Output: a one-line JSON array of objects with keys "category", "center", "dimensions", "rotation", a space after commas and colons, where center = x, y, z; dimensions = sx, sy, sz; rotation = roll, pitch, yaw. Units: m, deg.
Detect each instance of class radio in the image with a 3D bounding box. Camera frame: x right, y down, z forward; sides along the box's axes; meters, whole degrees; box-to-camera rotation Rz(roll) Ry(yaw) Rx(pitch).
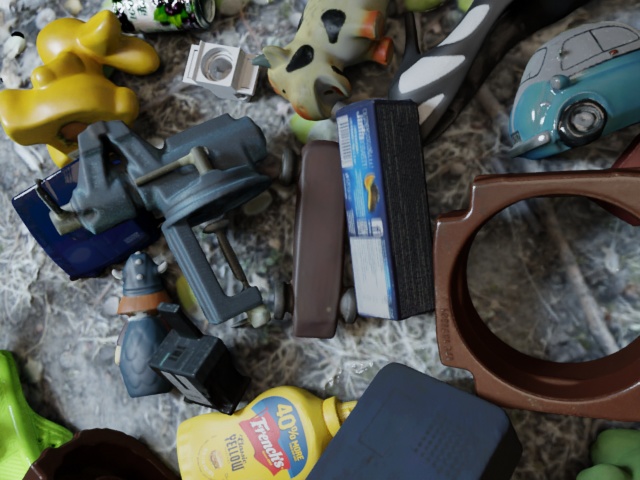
[{"category": "radio", "center": [0.058, 0.226, 0.454], "dimensions": [0.131, 0.073, 0.229], "rotation": [21, 63, 41]}]

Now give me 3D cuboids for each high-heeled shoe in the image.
[{"category": "high-heeled shoe", "center": [0.183, -0.180, 0.509], "dimensions": [0.249, 0.086, 0.145], "rotation": [-11, 80, 20]}]

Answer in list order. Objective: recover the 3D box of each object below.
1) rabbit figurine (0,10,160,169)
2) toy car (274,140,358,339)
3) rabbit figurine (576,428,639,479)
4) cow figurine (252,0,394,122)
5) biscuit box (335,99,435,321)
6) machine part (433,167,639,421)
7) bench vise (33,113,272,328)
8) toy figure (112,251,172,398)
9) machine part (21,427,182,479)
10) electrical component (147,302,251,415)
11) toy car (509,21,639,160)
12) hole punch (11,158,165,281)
[{"category": "rabbit figurine", "center": [-0.270, -0.187, 0.597], "dimensions": [0.162, 0.121, 0.173], "rotation": [-31, 61, 16]}, {"category": "toy car", "center": [-0.001, -0.002, 0.553], "dimensions": [0.089, 0.053, 0.202], "rotation": [3, 88, -8]}, {"category": "rabbit figurine", "center": [0.225, 0.245, 0.430], "dimensions": [0.170, 0.159, 0.121], "rotation": [-10, 94, 5]}, {"category": "cow figurine", "center": [0.011, -0.214, 0.545], "dimensions": [0.127, 0.085, 0.195], "rotation": [10, 81, 27]}, {"category": "biscuit box", "center": [0.064, -0.030, 0.511], "dimensions": [0.059, 0.063, 0.202], "rotation": [-1, 96, 54]}, {"category": "machine part", "center": [0.205, 0.041, 0.462], "dimensions": [0.201, 0.087, 0.201], "rotation": [0, 101, 24]}, {"category": "bench vise", "center": [-0.130, -0.013, 0.528], "dimensions": [0.224, 0.129, 0.240], "rotation": [-27, 90, -28]}, {"category": "toy figure", "center": [-0.191, 0.091, 0.585], "dimensions": [0.058, 0.064, 0.154], "rotation": [-20, 74, 49]}, {"category": "machine part", "center": [-0.206, 0.266, 0.521], "dimensions": [0.179, 0.179, 0.056], "rotation": [37, 97, 12]}, {"category": "electrical component", "center": [-0.127, 0.118, 0.532], "dimensions": [0.075, 0.119, 0.048], "rotation": [4, 47, 33]}, {"category": "toy car", "center": [0.239, -0.139, 0.478], "dimensions": [0.162, 0.109, 0.103], "rotation": [-23, 91, 6]}, {"category": "hole punch", "center": [-0.255, -0.026, 0.594], "dimensions": [0.142, 0.092, 0.116], "rotation": [-29, 84, 5]}]
